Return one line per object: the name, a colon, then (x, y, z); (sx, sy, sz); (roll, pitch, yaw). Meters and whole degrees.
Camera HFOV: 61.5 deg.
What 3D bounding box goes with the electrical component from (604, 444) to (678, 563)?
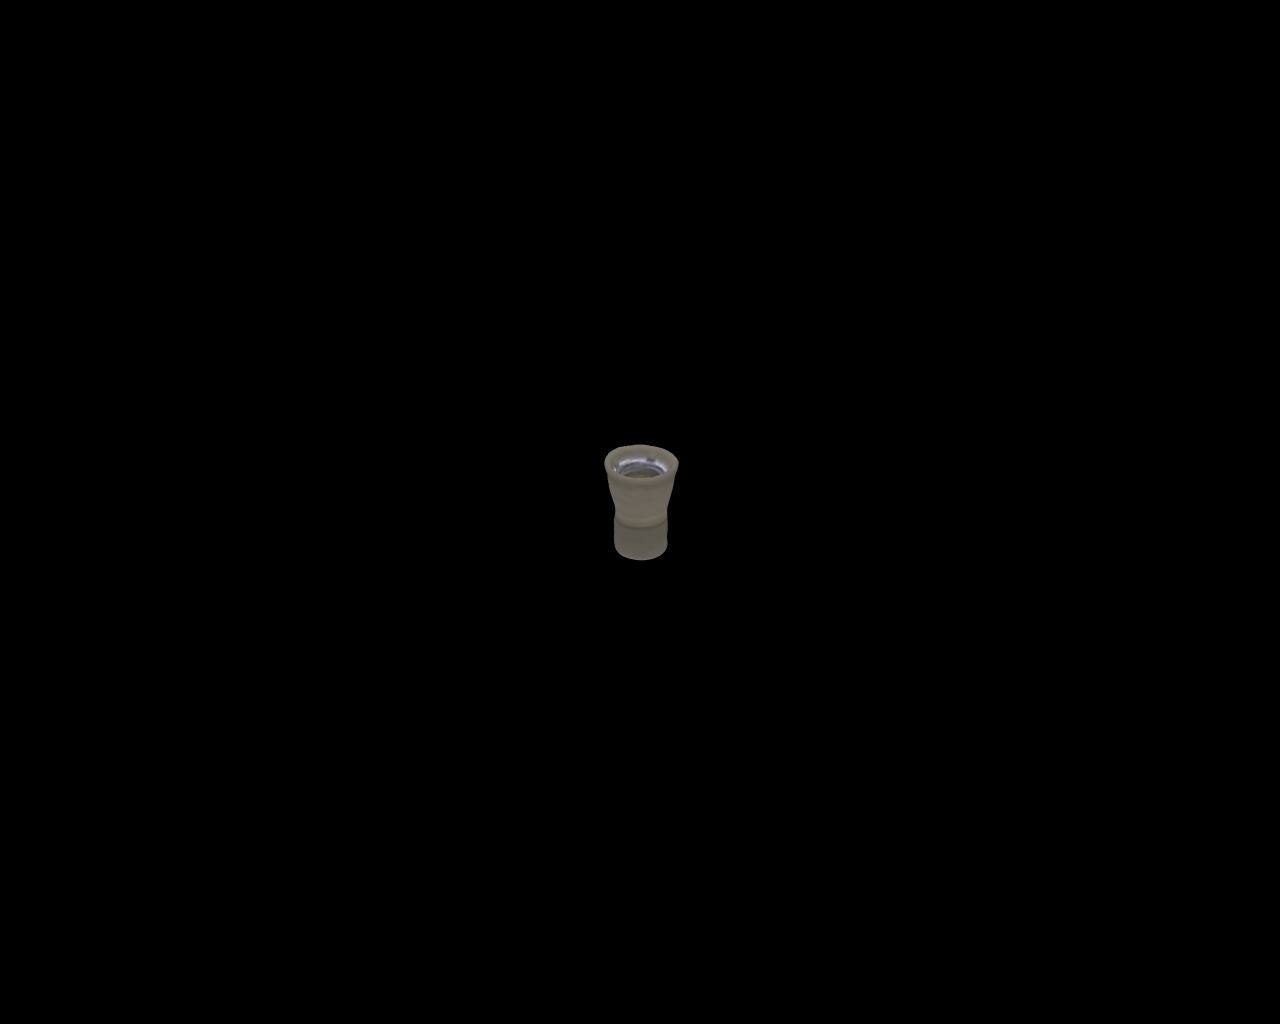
electrical component: (0.001, -0.003, 0.650); (0.044, 0.065, 0.044); (0, 29, 0)
